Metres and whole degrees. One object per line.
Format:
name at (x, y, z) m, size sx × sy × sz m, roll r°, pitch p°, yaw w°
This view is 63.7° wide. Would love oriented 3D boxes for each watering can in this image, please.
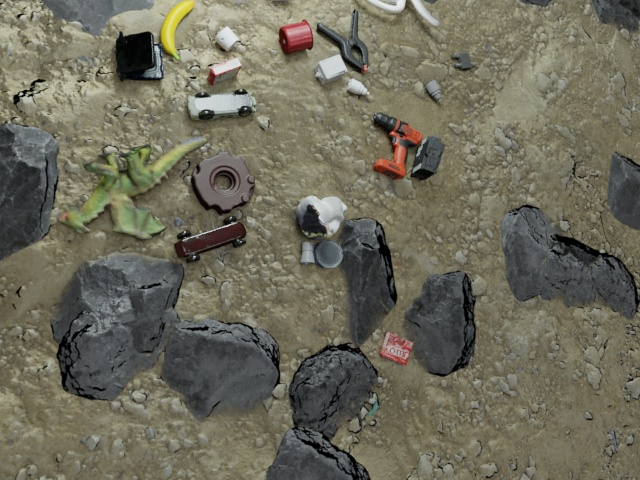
watering can at (0.266, -0.862, 1.751) m, size 0.346 × 0.103 × 0.227 m, roll 15°, pitch 76°, yaw -18°

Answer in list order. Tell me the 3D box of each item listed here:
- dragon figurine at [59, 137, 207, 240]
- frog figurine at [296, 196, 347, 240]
dragon figurine at (-0.476, -0.123, 1.360) m, size 0.412 × 0.123 × 0.240 m, roll -15°, pitch 104°, yaw -21°
frog figurine at (0.005, -0.077, 1.535) m, size 0.137 × 0.120 × 0.162 m, roll 42°, pitch 34°, yaw -2°
